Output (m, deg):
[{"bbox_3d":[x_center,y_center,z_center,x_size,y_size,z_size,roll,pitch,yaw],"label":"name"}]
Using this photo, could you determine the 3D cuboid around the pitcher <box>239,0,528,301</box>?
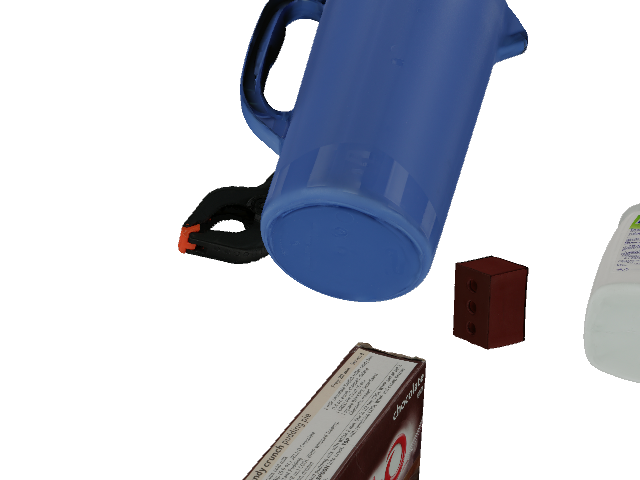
[{"bbox_3d":[0.032,-0.085,0.713,0.149,0.242,0.145,-21,-52,40],"label":"pitcher"}]

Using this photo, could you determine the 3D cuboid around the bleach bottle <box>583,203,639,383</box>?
[{"bbox_3d":[0.248,0.019,0.735,0.103,0.068,0.250,9,21,20],"label":"bleach bottle"}]

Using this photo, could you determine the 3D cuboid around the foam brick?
[{"bbox_3d":[0.166,0.060,1.046,0.051,0.078,0.053,-11,19,-34],"label":"foam brick"}]

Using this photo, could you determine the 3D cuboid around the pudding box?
[{"bbox_3d":[0.007,0.111,0.457,0.039,0.090,0.113,14,34,22],"label":"pudding box"}]

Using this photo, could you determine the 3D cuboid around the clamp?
[{"bbox_3d":[-0.053,-0.030,0.979,0.171,0.120,0.039,-7,-40,-24],"label":"clamp"}]
